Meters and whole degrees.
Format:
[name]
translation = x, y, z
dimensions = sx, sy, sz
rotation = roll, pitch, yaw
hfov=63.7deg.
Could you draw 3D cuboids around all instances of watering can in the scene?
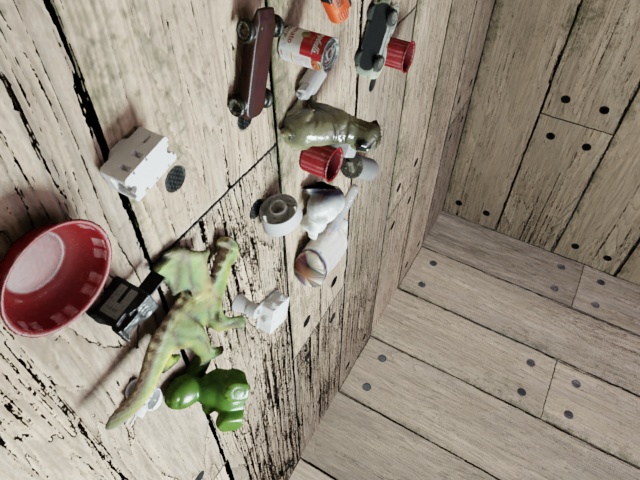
[watering can]
translation = 0.022, 0.004, 1.511
dimensions = 0.229, 0.104, 0.339
rotation = -50, 164, -39

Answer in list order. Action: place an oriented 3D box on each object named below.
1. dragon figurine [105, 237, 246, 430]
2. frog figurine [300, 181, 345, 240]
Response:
[dragon figurine]
translation = -0.265, 0.127, 0.961
dimensions = 0.418, 0.122, 0.238
rotation = -47, 134, -50
[frog figurine]
translation = 0.004, -0.070, 1.390
dimensions = 0.139, 0.123, 0.157
rotation = -68, 162, -70
